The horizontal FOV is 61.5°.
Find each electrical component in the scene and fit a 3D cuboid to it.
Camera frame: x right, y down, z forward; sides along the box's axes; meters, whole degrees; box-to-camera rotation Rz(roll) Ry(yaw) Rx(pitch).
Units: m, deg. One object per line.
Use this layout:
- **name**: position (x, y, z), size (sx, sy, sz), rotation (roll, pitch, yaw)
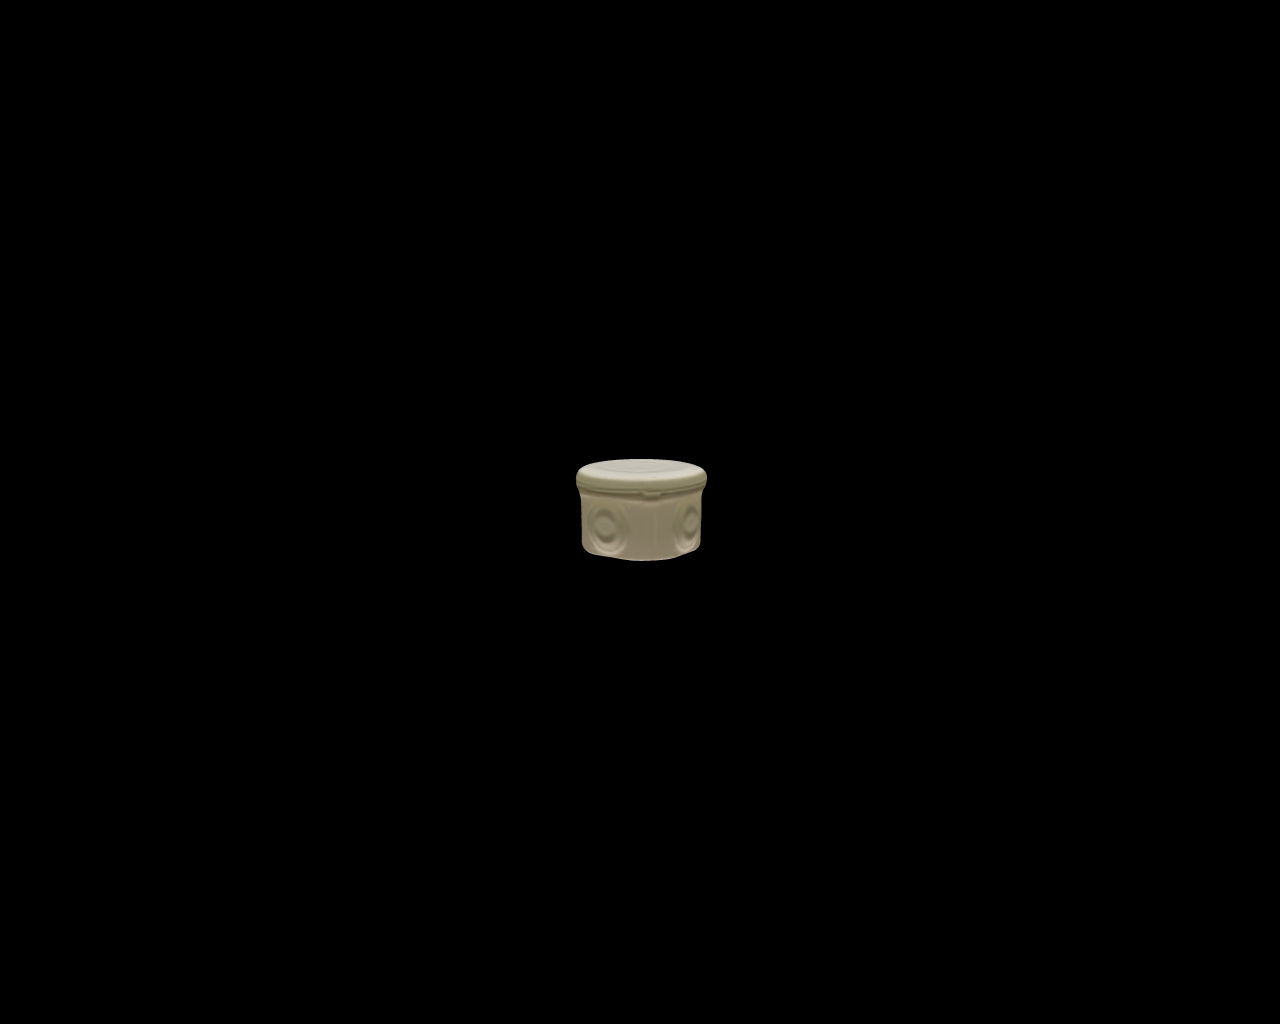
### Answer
- **electrical component**: position (0.001, -0.003, 0.650), size (0.080, 0.051, 0.080), rotation (0, 11, 0)
